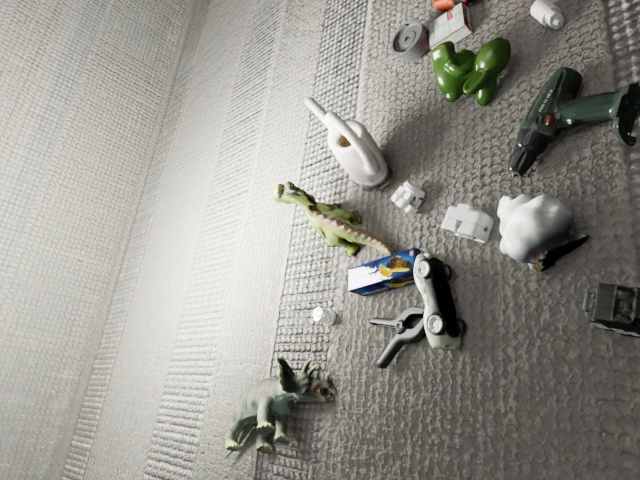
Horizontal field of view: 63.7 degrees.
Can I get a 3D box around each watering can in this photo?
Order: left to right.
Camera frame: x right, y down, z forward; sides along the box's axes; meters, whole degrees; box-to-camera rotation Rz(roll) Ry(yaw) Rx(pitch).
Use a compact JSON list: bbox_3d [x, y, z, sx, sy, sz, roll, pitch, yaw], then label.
[{"bbox_3d":[0.074,-0.253,1.340,0.104,0.220,0.354,-38,38,2],"label":"watering can"}]

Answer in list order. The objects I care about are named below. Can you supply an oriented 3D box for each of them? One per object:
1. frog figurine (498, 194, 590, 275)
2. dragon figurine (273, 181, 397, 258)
[{"bbox_3d":[0.378,-0.032,0.937,0.162,0.123,0.134,61,138,34],"label":"frog figurine"},{"bbox_3d":[0.004,-0.065,1.298,0.413,0.240,0.122,24,85,55],"label":"dragon figurine"}]
